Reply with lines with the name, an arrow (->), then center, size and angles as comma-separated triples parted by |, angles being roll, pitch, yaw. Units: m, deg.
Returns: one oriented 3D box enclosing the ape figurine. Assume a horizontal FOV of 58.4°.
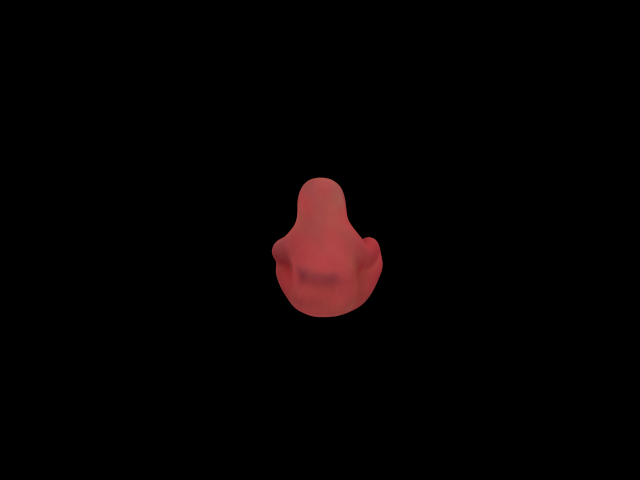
ape figurine -> 0.004, 0.001, 0.400 | 0.077, 0.092, 0.076 | 5, 19, 15
